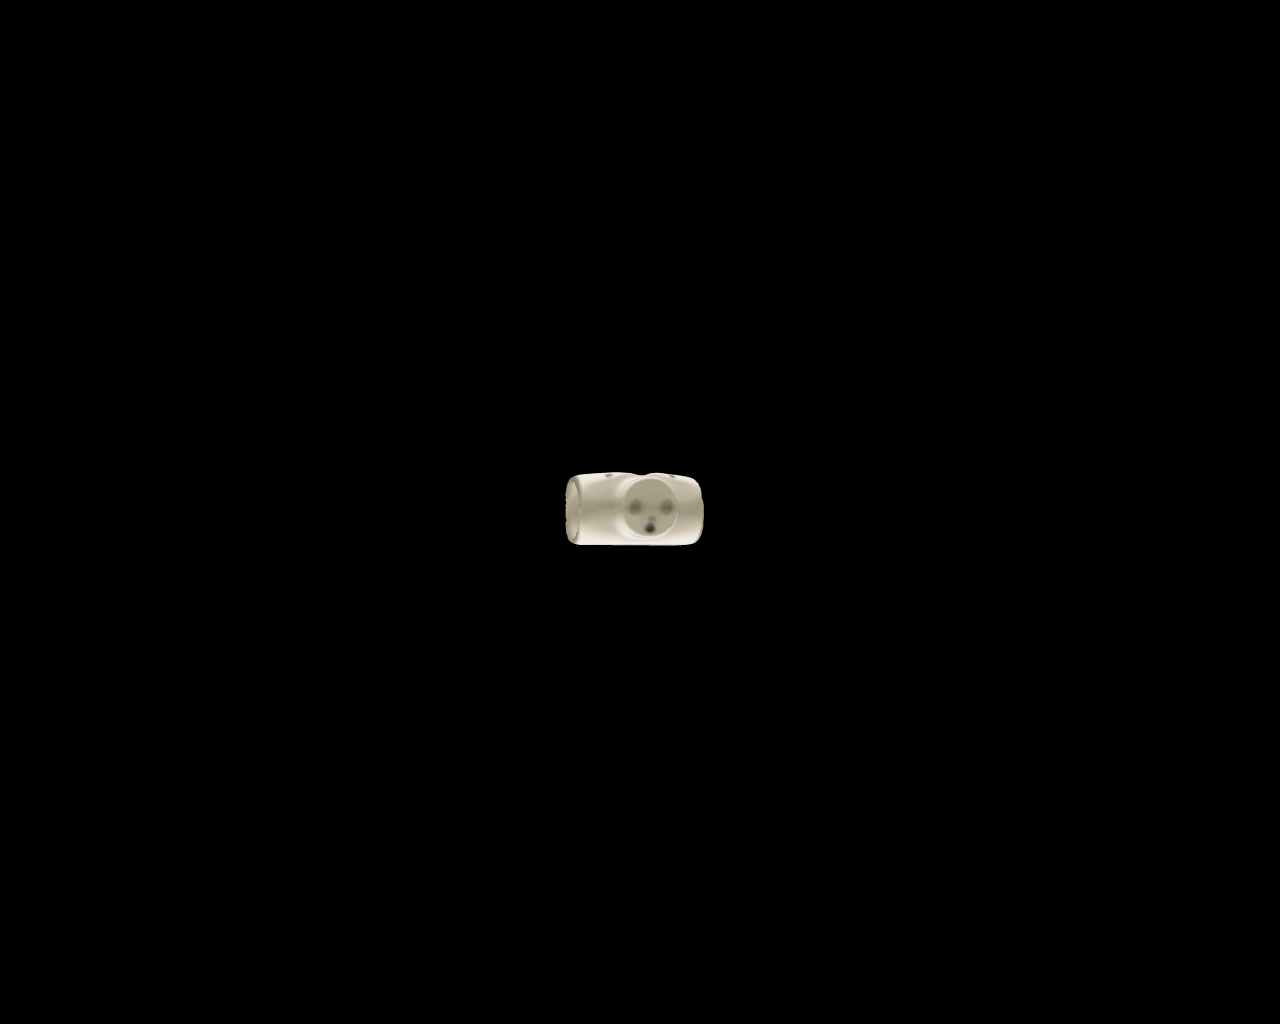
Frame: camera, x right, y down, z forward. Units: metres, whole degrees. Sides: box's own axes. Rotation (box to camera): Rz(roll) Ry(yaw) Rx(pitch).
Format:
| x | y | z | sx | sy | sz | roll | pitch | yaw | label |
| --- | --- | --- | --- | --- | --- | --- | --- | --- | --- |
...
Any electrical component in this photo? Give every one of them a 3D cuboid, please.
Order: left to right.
| x | y | z | sx | sy | sz | roll | pitch | yaw | label |
| --- | --- | --- | --- | --- | --- | --- | --- | --- | --- |
| 0.001 | -0.003 | 0.650 | 0.077 | 0.043 | 0.079 | 1 | -3 | -15 | electrical component |
